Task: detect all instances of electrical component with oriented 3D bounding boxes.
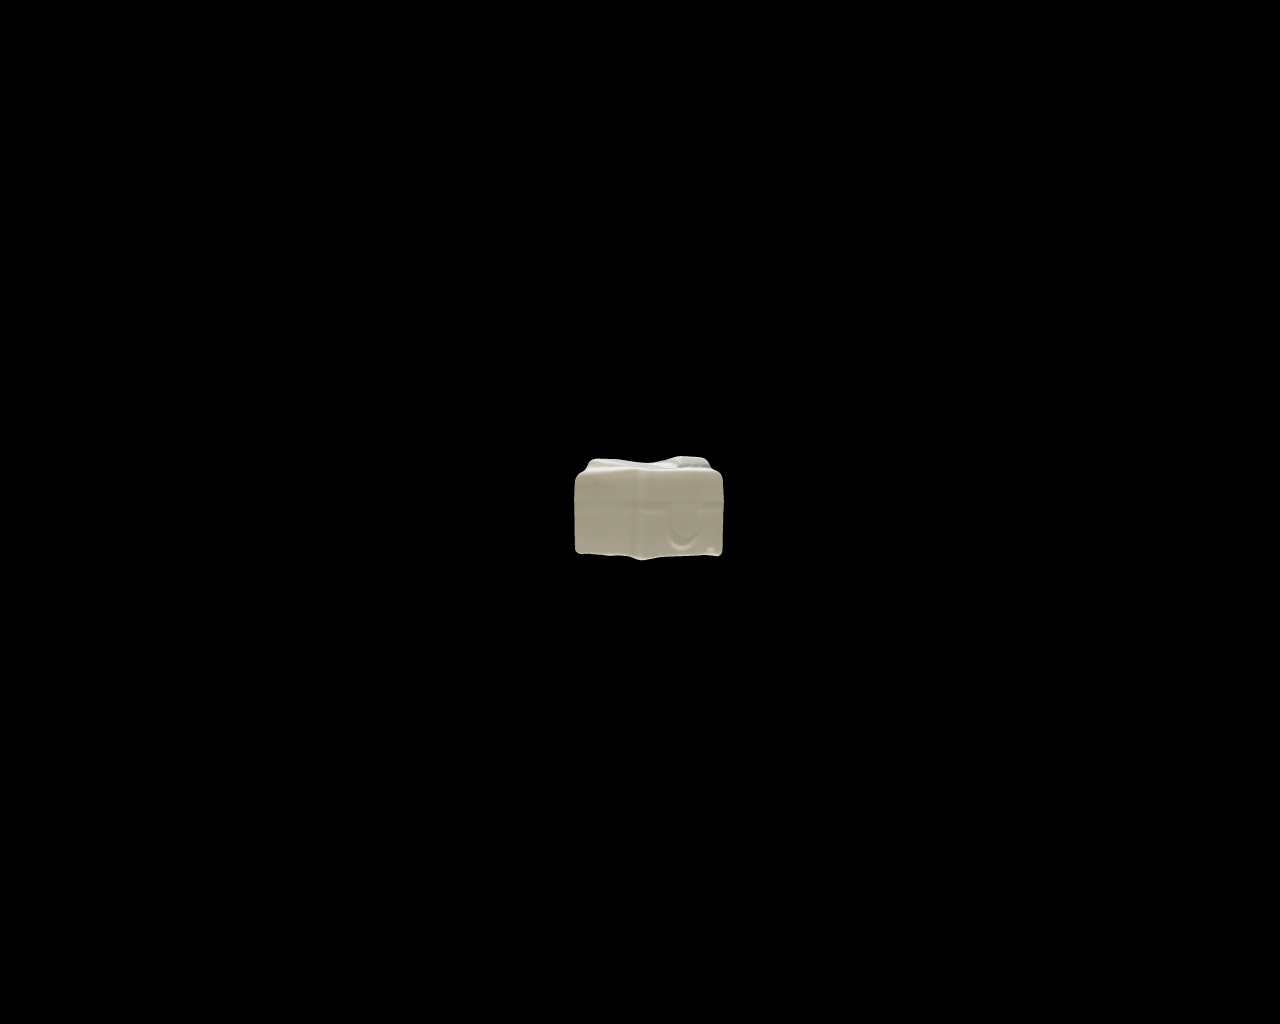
[{"bbox_3d":[0.001,-0.003,0.650,0.062,0.061,0.096,0,0,-32],"label":"electrical component"}]
